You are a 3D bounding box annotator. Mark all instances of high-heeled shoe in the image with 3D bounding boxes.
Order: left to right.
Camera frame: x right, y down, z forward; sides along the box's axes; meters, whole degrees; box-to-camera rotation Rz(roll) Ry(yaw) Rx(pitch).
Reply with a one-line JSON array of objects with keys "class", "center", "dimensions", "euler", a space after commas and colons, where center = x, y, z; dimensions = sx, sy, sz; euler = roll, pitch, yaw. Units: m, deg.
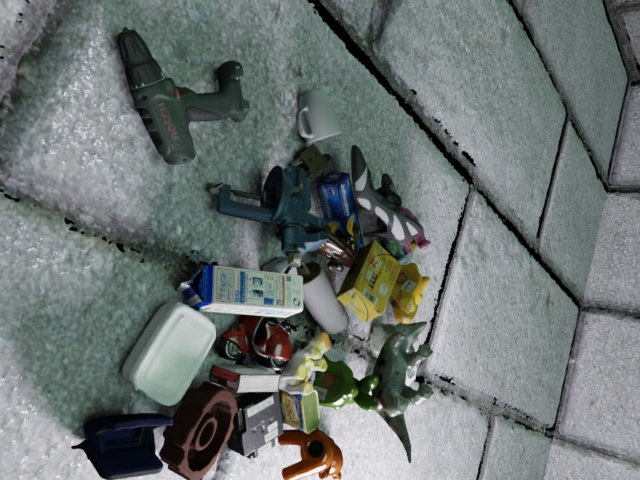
[{"class": "high-heeled shoe", "center": [0.153, -0.106, 1.242], "dimensions": [0.086, 0.145, 0.248], "euler": [-90, 169, -70]}]

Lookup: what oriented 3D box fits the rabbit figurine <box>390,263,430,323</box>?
[{"class": "rabbit figurine", "center": [0.228, 0.150, 1.470], "dimensions": [0.162, 0.122, 0.173], "euler": [-55, 145, -39]}]

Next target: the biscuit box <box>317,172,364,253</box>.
[{"class": "biscuit box", "center": [0.049, -0.056, 1.250], "dimensions": [0.063, 0.059, 0.202], "euler": [-44, 131, -41]}]

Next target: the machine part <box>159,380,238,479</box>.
[{"class": "machine part", "center": [-0.222, 0.349, 0.992], "dimensions": [0.179, 0.056, 0.179], "euler": [-50, 150, -44]}]

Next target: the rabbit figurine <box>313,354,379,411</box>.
[{"class": "rabbit figurine", "center": [0.062, 0.346, 1.285], "dimensions": [0.170, 0.159, 0.121], "euler": [40, 55, -58]}]

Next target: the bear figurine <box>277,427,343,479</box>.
[{"class": "bear figurine", "center": [-0.016, 0.501, 1.248], "dimensions": [0.195, 0.132, 0.120], "euler": [78, 1, -60]}]

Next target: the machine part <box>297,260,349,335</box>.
[{"class": "machine part", "center": [0.002, 0.135, 1.228], "dimensions": [0.079, 0.079, 0.243], "euler": [-49, 126, -31]}]

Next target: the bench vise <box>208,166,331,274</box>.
[{"class": "bench vise", "center": [-0.103, -0.056, 1.054], "dimensions": [0.240, 0.129, 0.223], "euler": [11, 72, -24]}]

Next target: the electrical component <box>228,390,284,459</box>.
[{"class": "electrical component", "center": [-0.137, 0.385, 1.126], "dimensions": [0.115, 0.058, 0.134], "euler": [-13, 104, -43]}]

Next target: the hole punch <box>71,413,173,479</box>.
[{"class": "hole punch", "center": [-0.317, 0.318, 0.881], "dimensions": [0.142, 0.116, 0.092], "euler": [9, 95, -45]}]

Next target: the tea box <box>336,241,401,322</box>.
[{"class": "tea box", "center": [0.116, 0.094, 1.255], "dimensions": [0.098, 0.068, 0.170], "euler": [43, 43, -11]}]

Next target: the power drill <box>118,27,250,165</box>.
[{"class": "power drill", "center": [-0.227, -0.259, 0.936], "dimensions": [0.207, 0.086, 0.231], "euler": [-32, 119, -45]}]

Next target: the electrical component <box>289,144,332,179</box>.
[{"class": "electrical component", "center": [-0.021, -0.164, 1.197], "dimensions": [0.078, 0.045, 0.102], "euler": [47, 56, -11]}]

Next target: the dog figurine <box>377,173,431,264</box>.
[{"class": "dog figurine", "center": [0.185, -0.057, 1.384], "dimensions": [0.108, 0.191, 0.219], "euler": [-29, 92, -2]}]

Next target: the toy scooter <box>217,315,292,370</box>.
[{"class": "toy scooter", "center": [-0.121, 0.191, 1.110], "dimensions": [0.183, 0.075, 0.135], "euler": [25, 75, -41]}]

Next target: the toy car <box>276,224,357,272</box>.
[{"class": "toy car", "center": [-0.002, -0.004, 1.181], "dimensions": [0.202, 0.053, 0.089], "euler": [31, 70, -17]}]

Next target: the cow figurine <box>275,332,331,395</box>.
[{"class": "cow figurine", "center": [-0.039, 0.272, 1.202], "dimensions": [0.167, 0.098, 0.068], "euler": [-48, 120, -53]}]

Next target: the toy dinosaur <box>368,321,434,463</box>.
[{"class": "toy dinosaur", "center": [0.182, 0.348, 1.323], "dimensions": [0.131, 0.192, 0.405], "euler": [25, 53, -10]}]

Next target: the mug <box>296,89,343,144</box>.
[{"class": "mug", "center": [-0.014, -0.269, 1.170], "dimensions": [0.109, 0.081, 0.107], "euler": [-22, 99, -38]}]
